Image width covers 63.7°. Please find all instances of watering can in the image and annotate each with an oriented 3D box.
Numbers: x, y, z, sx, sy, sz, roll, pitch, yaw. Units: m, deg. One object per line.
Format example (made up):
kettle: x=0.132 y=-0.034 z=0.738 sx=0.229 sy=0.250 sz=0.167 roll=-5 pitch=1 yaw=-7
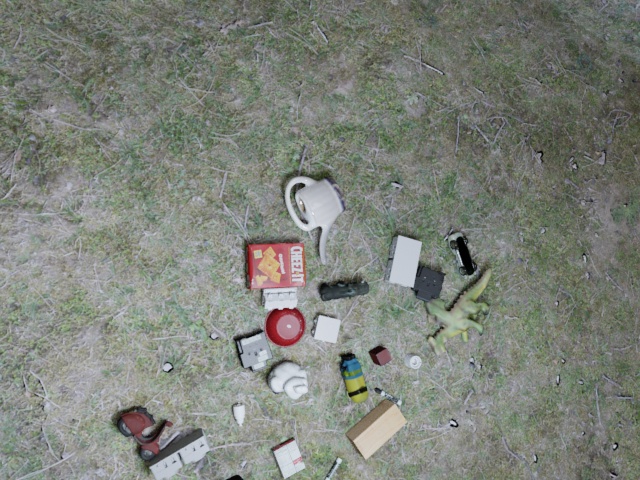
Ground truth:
watering can: x=0.006 y=-0.099 z=1.974 sx=0.226 sy=0.103 sz=0.347 roll=-29 pitch=91 yaw=-19

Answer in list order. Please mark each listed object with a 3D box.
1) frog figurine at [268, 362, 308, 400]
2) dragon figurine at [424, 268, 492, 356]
frog figurine: x=-0.111 y=0.500 z=1.828 sx=0.138 sy=0.158 sz=0.123 roll=-5 pitch=84 yaw=-17
dragon figurine: x=0.546 y=0.276 z=2.094 sx=0.242 sy=0.121 sz=0.415 roll=19 pitch=76 yaw=-6
